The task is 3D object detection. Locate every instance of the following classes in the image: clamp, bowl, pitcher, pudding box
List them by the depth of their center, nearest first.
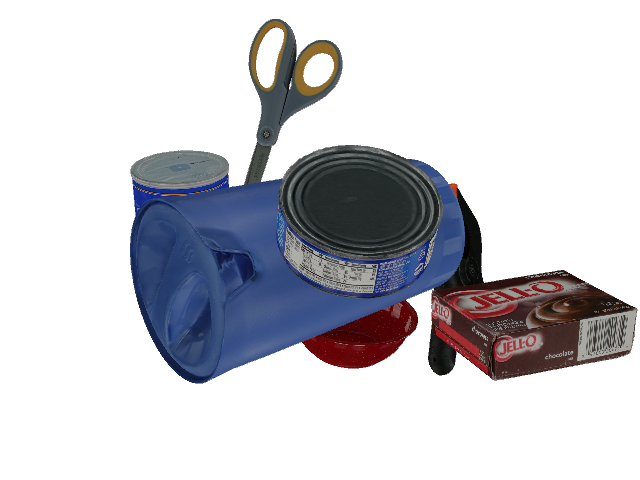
[{"bbox_3d":[0.145,0.056,0.740,0.113,0.039,0.090,-6,19,-20],"label":"pudding box"},{"bbox_3d":[-0.017,0.013,0.816,0.242,0.145,0.149,-15,40,-34],"label":"pitcher"},{"bbox_3d":[0.121,0.037,0.979,0.039,0.171,0.120,-11,13,34],"label":"clamp"},{"bbox_3d":[0.036,0.108,1.295,0.162,0.055,0.162,4,24,-2],"label":"bowl"}]

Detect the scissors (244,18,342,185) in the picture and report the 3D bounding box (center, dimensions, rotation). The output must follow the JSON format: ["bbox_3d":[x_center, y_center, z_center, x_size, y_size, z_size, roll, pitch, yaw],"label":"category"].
[{"bbox_3d":[-0.029,-0.104,0.982,0.096,0.202,0.016,1,-3,8],"label":"scissors"}]

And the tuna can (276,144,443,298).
[{"bbox_3d":[0.020,-0.010,0.563,0.086,0.034,0.086,3,44,-4],"label":"tuna can"}]

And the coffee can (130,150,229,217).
[{"bbox_3d":[-0.146,-0.014,1.141,0.103,0.140,0.103,-1,24,0],"label":"coffee can"}]
